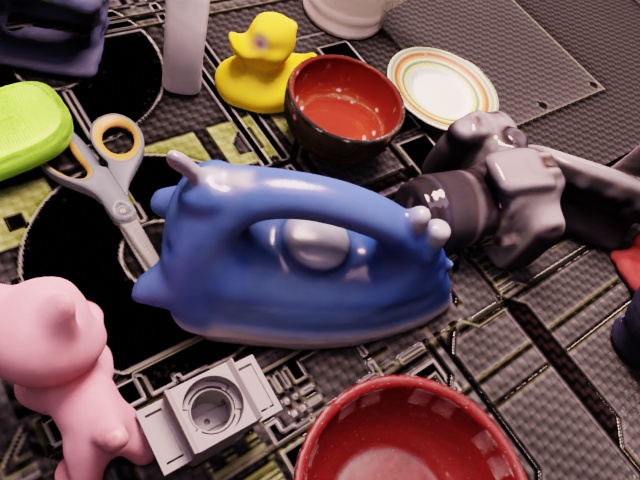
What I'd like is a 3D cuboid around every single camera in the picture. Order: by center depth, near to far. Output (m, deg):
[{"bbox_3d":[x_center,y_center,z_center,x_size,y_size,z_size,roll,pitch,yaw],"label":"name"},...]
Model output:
[{"bbox_3d":[0.135,-0.049,0.515,0.137,0.100,0.143,-8,61,-22],"label":"camera"}]

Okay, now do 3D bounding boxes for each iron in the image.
[{"bbox_3d":[0.004,0.001,0.415,0.259,0.141,0.118,8,56,-13],"label":"iron"}]

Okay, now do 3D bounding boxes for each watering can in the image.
[{"bbox_3d":[0.059,-0.321,0.608,0.173,0.194,0.101,12,55,-10],"label":"watering can"}]

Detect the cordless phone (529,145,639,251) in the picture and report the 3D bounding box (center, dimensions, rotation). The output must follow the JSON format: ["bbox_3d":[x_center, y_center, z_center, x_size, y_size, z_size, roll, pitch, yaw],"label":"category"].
[{"bbox_3d":[0.285,-0.083,0.534,0.148,0.185,0.094,14,55,-8],"label":"cordless phone"}]

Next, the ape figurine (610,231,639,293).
[{"bbox_3d":[0.334,0.020,0.541,0.076,0.092,0.078,31,54,4],"label":"ape figurine"}]

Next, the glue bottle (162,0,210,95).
[{"bbox_3d":[-0.114,-0.213,0.496,0.037,0.173,0.078,3,57,-15],"label":"glue bottle"}]

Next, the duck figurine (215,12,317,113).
[{"bbox_3d":[-0.045,-0.176,0.548,0.105,0.086,0.077,-8,61,-22],"label":"duck figurine"}]

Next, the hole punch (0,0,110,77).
[{"bbox_3d":[-0.245,-0.212,0.503,0.109,0.091,0.101,6,57,-14],"label":"hole punch"}]

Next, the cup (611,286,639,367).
[{"bbox_3d":[0.300,0.060,0.502,0.092,0.095,0.117,3,58,-16],"label":"cup"}]

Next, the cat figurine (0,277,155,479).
[{"bbox_3d":[-0.147,0.076,0.333,0.067,0.117,0.127,-30,71,-31],"label":"cat figurine"}]
